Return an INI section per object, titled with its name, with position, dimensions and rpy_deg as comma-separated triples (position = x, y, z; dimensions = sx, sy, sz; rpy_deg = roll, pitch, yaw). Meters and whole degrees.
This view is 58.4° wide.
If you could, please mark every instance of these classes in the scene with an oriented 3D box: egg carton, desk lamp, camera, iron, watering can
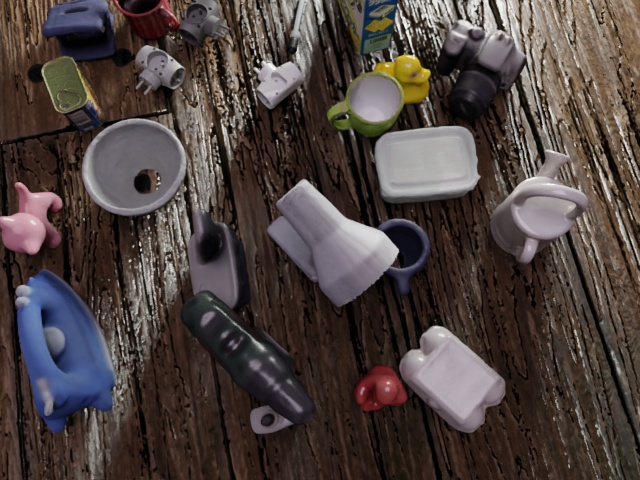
[egg carton]
position = 0.198, 0.211, 0.867
dimensions = 0.150, 0.069, 0.107
rpy_deg = 41, 80, 10
[desk lamp]
position = 0.008, 0.003, 0.847
dimensions = 0.118, 0.213, 0.203
rpy_deg = -43, 79, -9
[camera]
position = 0.262, -0.288, 0.976
dimensions = 0.143, 0.101, 0.137
rpy_deg = 29, 78, 8
[iron]
position = -0.404, 0.148, 0.850
dimensions = 0.118, 0.141, 0.258
rpy_deg = -24, 77, -5
[watering can]
position = 0.333, -0.052, 0.868
dimensions = 0.101, 0.194, 0.173
rpy_deg = -3, 76, 0

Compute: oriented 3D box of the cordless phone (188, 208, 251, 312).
[cordless phone]
position = -0.164, 0.036, 0.854
dimensions = 0.094, 0.185, 0.147
rpy_deg = -14, 76, -3

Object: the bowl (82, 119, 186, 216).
[bowl]
position = -0.298, -0.111, 0.949
dimensions = 0.167, 0.075, 0.167
rpy_deg = 0, 76, 1

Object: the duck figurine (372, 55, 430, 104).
[duck figurine]
position = 0.142, -0.286, 0.985
dimensions = 0.104, 0.086, 0.077
rpy_deg = 20, 77, 6

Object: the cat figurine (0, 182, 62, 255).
[cat figurine]
position = -0.465, -0.029, 0.908
dimensions = 0.067, 0.118, 0.128
rpy_deg = -9, 76, -1

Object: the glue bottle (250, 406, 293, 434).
[glue bottle]
position = -0.065, 0.250, 0.805
dimensions = 0.078, 0.173, 0.037
rpy_deg = -14, 76, -3

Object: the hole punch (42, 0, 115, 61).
[hole punch]
position = -0.427, -0.383, 1.011
dimensions = 0.108, 0.091, 0.101
rpy_deg = -8, 76, -1

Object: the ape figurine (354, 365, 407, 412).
[ape figurine]
position = 0.093, 0.225, 0.852
dimensions = 0.077, 0.092, 0.076
rpy_deg = 20, 77, 6

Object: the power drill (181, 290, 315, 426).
[power drill]
position = -0.092, 0.168, 0.808
dimensions = 0.229, 0.208, 0.076
rpy_deg = 40, 80, 10

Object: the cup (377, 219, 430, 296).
[cup]
position = 0.122, 0.035, 0.899
dimensions = 0.091, 0.095, 0.118
rpy_deg = -5, 76, 0
